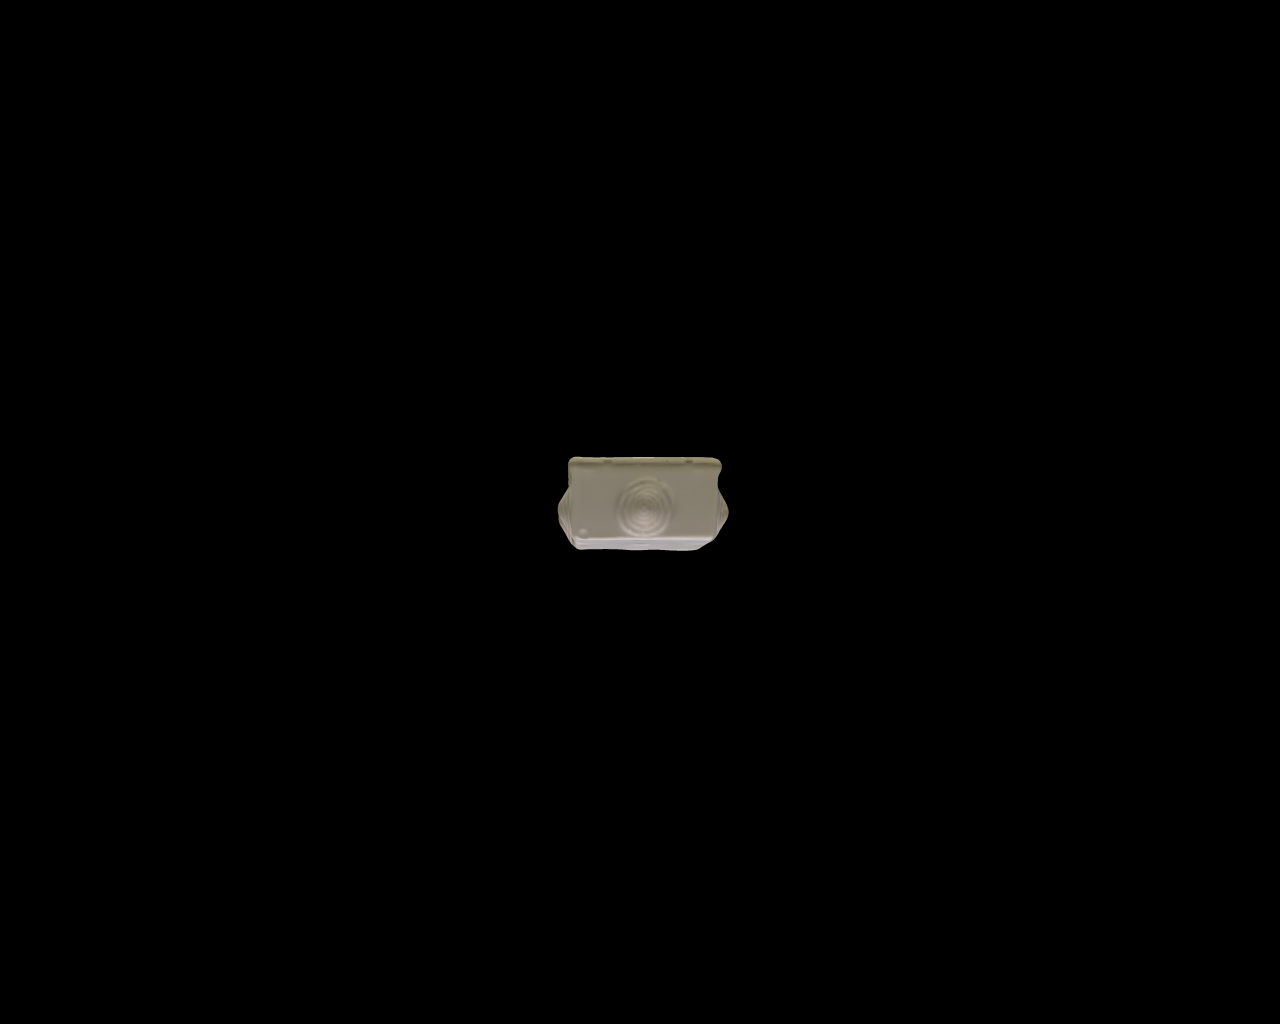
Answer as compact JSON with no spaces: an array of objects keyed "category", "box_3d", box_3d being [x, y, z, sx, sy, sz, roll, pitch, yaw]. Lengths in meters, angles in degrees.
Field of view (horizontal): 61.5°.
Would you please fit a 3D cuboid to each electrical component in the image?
[{"category":"electrical component","box_3d":[0.001,-0.003,0.650,0.100,0.048,0.099,0,-7,-4]}]
